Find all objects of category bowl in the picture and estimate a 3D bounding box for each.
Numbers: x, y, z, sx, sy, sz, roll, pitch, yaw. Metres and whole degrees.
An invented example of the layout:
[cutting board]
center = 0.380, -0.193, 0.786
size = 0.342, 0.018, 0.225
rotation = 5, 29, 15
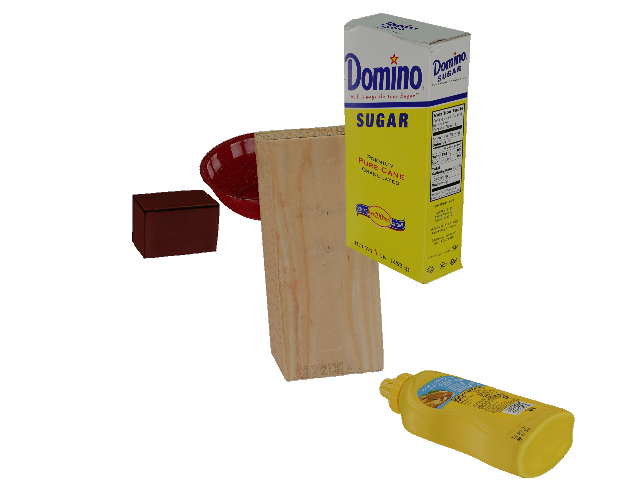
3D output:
[bowl]
center = -0.064, -0.071, 1.295
size = 0.162, 0.055, 0.162
rotation = -2, 35, 1

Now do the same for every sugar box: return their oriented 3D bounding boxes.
[sugar box]
center = 0.059, -0.067, 0.765
size = 0.048, 0.176, 0.093
rotation = -21, 30, -33

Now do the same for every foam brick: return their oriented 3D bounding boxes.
[foam brick]
center = -0.147, -0.018, 1.076
size = 0.078, 0.051, 0.053
rotation = -6, 22, -22

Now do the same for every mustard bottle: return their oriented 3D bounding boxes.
[mustard bottle]
center = 0.135, 0.165, 1.013
size = 0.192, 0.058, 0.096
rotation = 14, 22, 40

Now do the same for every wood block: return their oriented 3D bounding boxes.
[wood block]
center = -0.001, 0.008, 0.933
size = 0.090, 0.206, 0.091
rotation = -5, 11, -9
